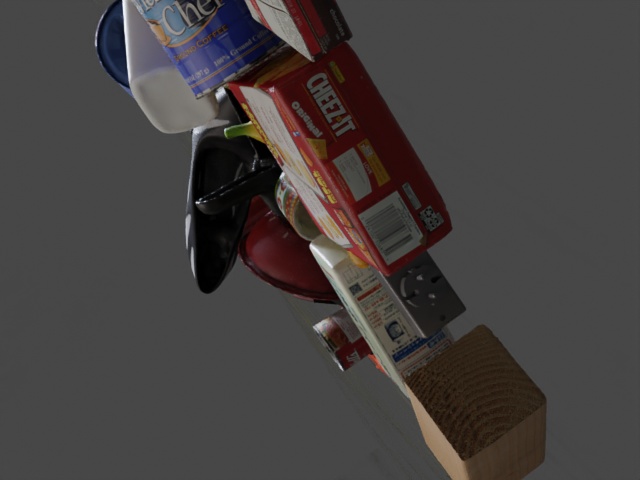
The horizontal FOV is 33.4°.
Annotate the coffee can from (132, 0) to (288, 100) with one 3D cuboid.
[{"bbox_3d":[-0.094,-0.198,0.846,0.140,0.102,0.103,57,174,-13],"label":"coffee can"}]

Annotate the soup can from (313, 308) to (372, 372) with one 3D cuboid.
[{"bbox_3d":[0.051,0.106,1.316,0.068,0.102,0.068,55,174,9],"label":"soup can"}]

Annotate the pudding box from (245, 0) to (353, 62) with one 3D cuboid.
[{"bbox_3d":[-0.030,-0.184,0.741,0.114,0.039,0.090,44,167,51],"label":"pudding box"}]

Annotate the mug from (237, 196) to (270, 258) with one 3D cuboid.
[{"bbox_3d":[-0.086,-0.030,1.332,0.117,0.081,0.093,57,180,40],"label":"mug"}]

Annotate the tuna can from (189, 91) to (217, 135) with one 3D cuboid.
[{"bbox_3d":[-0.139,-0.173,1.373,0.034,0.086,0.086,57,174,5],"label":"tuna can"}]

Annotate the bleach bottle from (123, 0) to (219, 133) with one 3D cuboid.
[{"bbox_3d":[-0.158,-0.234,1.054,0.102,0.068,0.251,60,-165,-58],"label":"bleach bottle"}]

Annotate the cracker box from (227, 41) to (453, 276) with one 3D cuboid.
[{"bbox_3d":[0.010,-0.073,0.856,0.164,0.072,0.214,58,174,-15],"label":"cracker box"}]

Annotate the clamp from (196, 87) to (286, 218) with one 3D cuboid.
[{"bbox_3d":[-0.053,-0.090,1.125,0.209,0.036,0.164,17,-108,-54],"label":"clamp"}]

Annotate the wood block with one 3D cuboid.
[{"bbox_3d":[0.148,0.170,0.987,0.091,0.090,0.206,52,174,27],"label":"wood block"}]

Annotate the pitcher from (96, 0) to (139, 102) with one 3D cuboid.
[{"bbox_3d":[-0.204,-0.241,1.410,0.145,0.149,0.243,40,175,5],"label":"pitcher"}]

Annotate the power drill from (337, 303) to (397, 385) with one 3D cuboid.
[{"bbox_3d":[0.055,0.097,1.457,0.185,0.057,0.187,42,169,49],"label":"power drill"}]

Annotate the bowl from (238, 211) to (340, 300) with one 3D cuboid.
[{"bbox_3d":[-0.008,0.001,1.190,0.162,0.161,0.055,49,134,47],"label":"bowl"}]

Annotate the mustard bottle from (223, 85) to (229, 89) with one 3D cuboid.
[{"bbox_3d":[-0.087,-0.196,0.996,0.096,0.058,0.191,58,176,38],"label":"mustard bottle"}]

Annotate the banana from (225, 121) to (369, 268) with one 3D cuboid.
[{"bbox_3d":[-0.002,-0.060,1.027,0.198,0.069,0.037,44,-179,16],"label":"banana"}]

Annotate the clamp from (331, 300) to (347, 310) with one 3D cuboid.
[{"bbox_3d":[0.055,0.078,1.237,0.171,0.120,0.039,51,128,8],"label":"clamp"}]

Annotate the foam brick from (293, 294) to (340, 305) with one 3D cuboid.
[{"bbox_3d":[0.005,0.039,1.340,0.051,0.052,0.078,8,91,58],"label":"foam brick"}]
